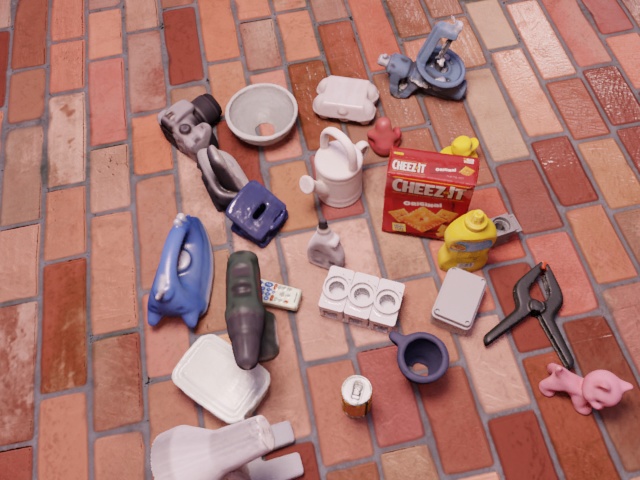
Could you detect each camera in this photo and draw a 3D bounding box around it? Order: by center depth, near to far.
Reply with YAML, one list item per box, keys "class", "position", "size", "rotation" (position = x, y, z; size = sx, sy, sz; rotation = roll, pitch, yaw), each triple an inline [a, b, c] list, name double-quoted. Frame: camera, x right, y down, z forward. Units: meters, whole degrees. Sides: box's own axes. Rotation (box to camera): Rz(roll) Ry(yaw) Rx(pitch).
- class: "camera"
  position: [-0.284, -0.273, 1.312]
  size: [0.143, 0.101, 0.137]
  rotation: [38, 70, 20]

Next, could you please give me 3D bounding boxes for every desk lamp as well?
- class: "desk lamp"
  position: [-0.142, 0.344, 0.915]
  size: [0.203, 0.214, 0.118]
  rotation: [-18, 63, -7]

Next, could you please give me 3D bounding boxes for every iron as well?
- class: "iron"
  position: [-0.278, 0.036, 1.126]
  size: [0.118, 0.141, 0.258]
  rotation: [1, 62, 4]

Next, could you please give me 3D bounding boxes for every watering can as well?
- class: "watering can"
  position: [0.035, -0.151, 1.181]
  size: [0.100, 0.194, 0.173]
  rotation: [22, 65, 14]

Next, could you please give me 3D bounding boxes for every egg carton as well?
- class: "egg carton"
  position: [0.061, -0.327, 1.344]
  size: [0.150, 0.069, 0.107]
  rotation: [9, 63, 7]

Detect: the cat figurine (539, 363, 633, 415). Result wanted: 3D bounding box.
- class: "cat figurine"
  position: [0.461, 0.251, 0.992]
  size: [0.127, 0.118, 0.067]
  rotation: [24, 66, 15]

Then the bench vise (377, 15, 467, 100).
- class: "bench vise"
  position: [0.238, -0.402, 1.290]
  size: [0.207, 0.220, 0.121]
  rotation: [-5, 62, 0]

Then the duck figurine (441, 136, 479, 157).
- class: "duck figurine"
  position: [0.301, -0.190, 1.251]
  size: [0.104, 0.086, 0.077]
  rotation: [-22, 63, -9]

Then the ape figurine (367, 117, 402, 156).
- class: "ape figurine"
  position: [0.144, -0.239, 1.281]
  size: [0.077, 0.092, 0.076]
  rotation: [9, 63, 8]

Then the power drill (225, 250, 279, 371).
- class: "power drill"
  position: [-0.123, 0.145, 1.023]
  size: [0.075, 0.208, 0.229]
  rotation: [-9, 62, -2]

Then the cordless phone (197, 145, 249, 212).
- class: "cordless phone"
  position: [-0.210, -0.159, 1.201]
  size: [0.094, 0.185, 0.147]
  rotation: [-29, 64, -12]

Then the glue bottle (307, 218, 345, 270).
- class: "glue bottle"
  position: [0.010, 0.004, 1.112]
  size: [0.078, 0.173, 0.037]
  rotation: [20, 65, 13]

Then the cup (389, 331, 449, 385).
- class: "cup"
  position: [0.170, 0.216, 1.037]
  size: [0.117, 0.095, 0.092]
  rotation: [35, 69, 19]

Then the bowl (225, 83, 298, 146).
- class: "bowl"
  position: [-0.131, -0.277, 1.323]
  size: [0.167, 0.075, 0.167]
  rotation: [-1, 62, 2]

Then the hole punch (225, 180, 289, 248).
- class: "hole punch"
  position: [-0.129, -0.056, 1.196]
  size: [0.101, 0.091, 0.109]
  rotation: [28, 67, 16]
